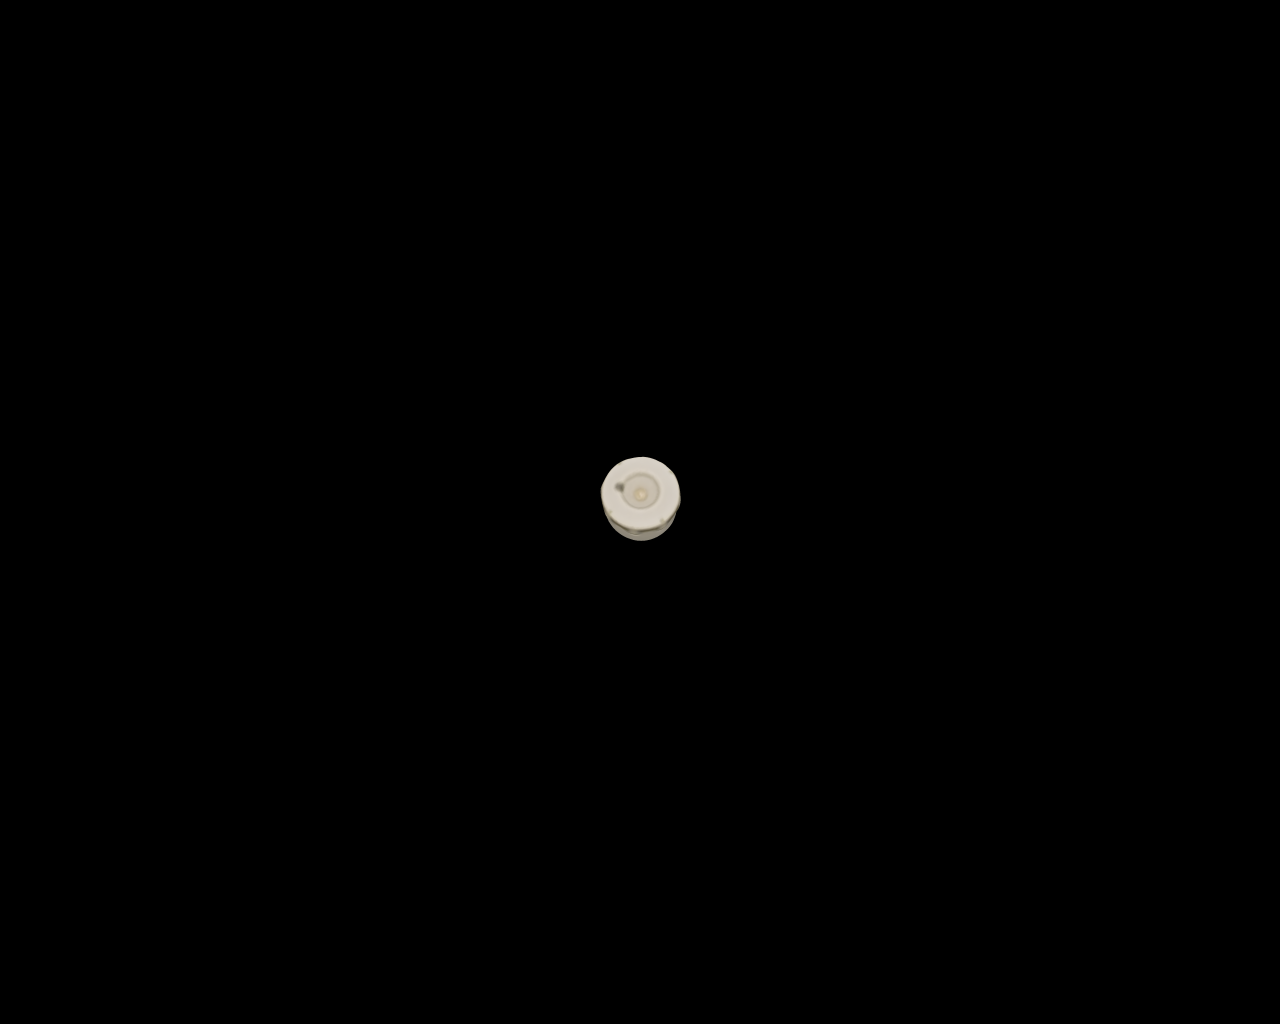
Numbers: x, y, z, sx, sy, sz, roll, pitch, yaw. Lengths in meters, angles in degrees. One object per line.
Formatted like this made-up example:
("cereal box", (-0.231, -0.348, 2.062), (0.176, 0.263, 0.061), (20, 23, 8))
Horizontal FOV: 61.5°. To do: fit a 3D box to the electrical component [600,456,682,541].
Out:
("electrical component", (0.001, -0.003, 0.650), (0.048, 0.048, 0.062), (0, -19, 0))
